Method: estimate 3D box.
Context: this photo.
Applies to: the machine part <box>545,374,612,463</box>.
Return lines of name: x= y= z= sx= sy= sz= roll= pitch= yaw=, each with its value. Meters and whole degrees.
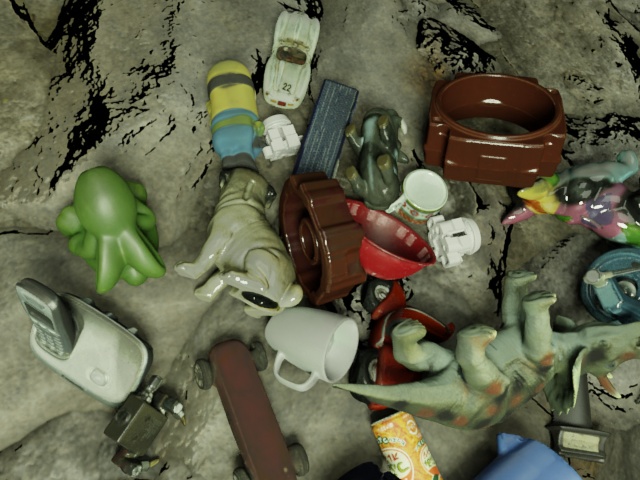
machine part: x=0.356 y=0.234 z=0.748 sx=0.084 sy=0.039 sz=0.139 roll=4 pitch=68 yaw=0

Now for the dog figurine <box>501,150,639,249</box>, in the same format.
dog figurine: x=0.403 y=-0.052 z=0.841 sx=0.219 sy=0.108 sz=0.192 roll=-12 pitch=57 yaw=-11

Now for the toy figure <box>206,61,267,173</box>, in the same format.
toy figure: x=-0.126 y=-0.183 z=0.805 sx=0.082 sy=0.089 sz=0.180 roll=0 pitch=64 yaw=-17

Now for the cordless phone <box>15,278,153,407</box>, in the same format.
cordless phone: x=-0.260 y=0.106 z=0.599 sx=0.147 sy=0.184 sz=0.089 roll=33 pitch=60 yaw=4

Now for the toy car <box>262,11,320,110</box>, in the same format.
toy car: x=-0.047 y=-0.304 z=0.891 sx=0.073 sy=0.056 sz=0.202 roll=12 pitch=65 yaw=-6

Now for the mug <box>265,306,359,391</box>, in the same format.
mug: x=-0.021 y=0.135 z=0.683 sx=0.107 sy=0.080 sz=0.109 roll=14 pitch=60 yaw=34

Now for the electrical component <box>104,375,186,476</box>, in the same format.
electrical component: x=-0.203 y=0.219 z=0.628 sx=0.045 sy=0.078 sz=0.102 roll=20 pitch=56 yaw=25

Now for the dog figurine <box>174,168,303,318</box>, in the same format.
dog figurine: x=-0.079 y=-0.008 z=0.712 sx=0.172 sy=0.121 sz=0.190 roll=18 pitch=63 yaw=7

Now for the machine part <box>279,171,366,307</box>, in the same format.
machine part: x=-0.001 y=-0.002 z=0.709 sx=0.056 sy=0.179 sz=0.179 roll=-14 pitch=70 yaw=-20

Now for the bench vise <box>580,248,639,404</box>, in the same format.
bench vise: x=0.442 y=0.098 z=0.754 sx=0.240 sy=0.129 sz=0.224 roll=21 pitch=50 yaw=-39

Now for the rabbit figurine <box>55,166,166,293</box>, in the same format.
rabbit figurine: x=-0.261 y=-0.013 z=0.658 sx=0.121 sy=0.170 sz=0.159 roll=-18 pitch=71 yaw=-18

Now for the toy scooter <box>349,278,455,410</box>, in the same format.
toy scooter: x=0.115 y=0.143 z=0.720 sx=0.135 sy=0.075 sz=0.184 roll=15 pitch=60 yaw=-6

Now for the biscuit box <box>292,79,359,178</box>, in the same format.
biscuit box: x=0.007 y=-0.152 z=0.834 sx=0.063 sy=0.059 sz=0.202 roll=18 pitch=65 yaw=-1

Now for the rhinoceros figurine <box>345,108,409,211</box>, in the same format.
rhinoceros figurine: x=0.094 y=-0.132 z=0.807 sx=0.112 sy=0.073 sz=0.190 roll=44 pitch=39 yaw=-39

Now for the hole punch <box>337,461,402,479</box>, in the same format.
hole punch: x=0.039 y=0.308 z=0.604 sx=0.092 sy=0.142 sz=0.116 roll=22 pitch=76 yaw=3

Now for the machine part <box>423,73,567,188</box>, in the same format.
machine part: x=0.269 y=-0.179 z=0.839 sx=0.201 sy=0.087 sz=0.201 roll=8 pitch=45 yaw=11

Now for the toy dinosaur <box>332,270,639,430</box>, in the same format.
toy dinosaur: x=0.211 y=0.164 z=0.662 sx=0.405 sy=0.131 sz=0.192 roll=-19 pitch=104 yaw=-14

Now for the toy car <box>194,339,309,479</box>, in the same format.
toy car: x=-0.085 y=0.218 z=0.657 sx=0.089 sy=0.053 sz=0.202 roll=-14 pitch=67 yaw=-31
